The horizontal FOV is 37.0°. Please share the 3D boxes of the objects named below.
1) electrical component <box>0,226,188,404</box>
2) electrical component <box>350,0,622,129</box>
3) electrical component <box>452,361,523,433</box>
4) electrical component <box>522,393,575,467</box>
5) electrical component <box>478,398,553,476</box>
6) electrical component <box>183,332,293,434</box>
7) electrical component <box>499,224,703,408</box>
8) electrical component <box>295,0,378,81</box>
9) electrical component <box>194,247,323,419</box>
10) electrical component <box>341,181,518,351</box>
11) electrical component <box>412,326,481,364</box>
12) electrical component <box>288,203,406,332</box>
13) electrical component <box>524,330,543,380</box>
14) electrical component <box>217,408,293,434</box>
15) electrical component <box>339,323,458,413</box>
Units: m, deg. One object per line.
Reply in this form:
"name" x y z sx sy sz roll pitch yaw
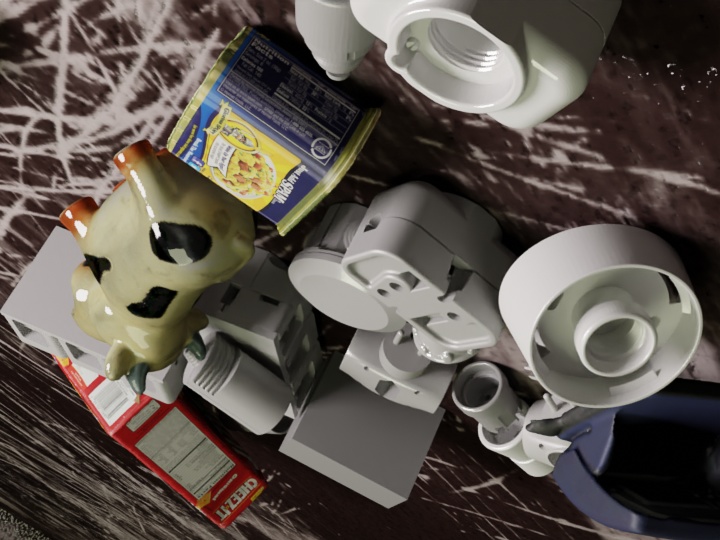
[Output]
"electrical component" -0.205 0.039 0.897 0.150 0.089 0.061 21 154 11
"electrical component" 0.048 -0.102 0.424 0.095 0.059 0.054 33 154 -13
"electrical component" 0.094 0.093 0.780 0.040 0.040 0.046 7 154 36
"electrical component" 0.151 0.109 0.748 0.077 0.044 0.079 6 147 37
"electrical component" 0.125 0.130 0.818 0.044 0.044 0.065 1 150 42
"electrical component" -0.093 0.079 0.773 0.081 0.043 0.043 39 152 -25
"electrical component" 0.127 0.022 0.566 0.099 0.064 0.099 -3 122 -4
"electrical component" -0.009 -0.113 0.480 0.040 0.040 0.078 22 155 8
"electrical component" -0.083 0.045 0.827 0.089 0.061 0.150 20 154 14
"electrical component" 0.045 -0.005 0.614 0.095 0.059 0.054 38 153 -23
"electrical component" 0.055 0.026 0.682 0.048 0.048 0.062 15 146 22
"electrical component" 0.000 0.000 0.675 0.080 0.051 0.080 21 154 11
"electrical component" 0.131 0.056 0.672 0.046 0.040 0.040 7 149 44
"electrical component" -0.110 0.124 1.024 0.077 0.043 0.079 -6 140 49
"electrical component" 0.031 0.062 0.773 0.077 0.043 0.079 25 155 2
